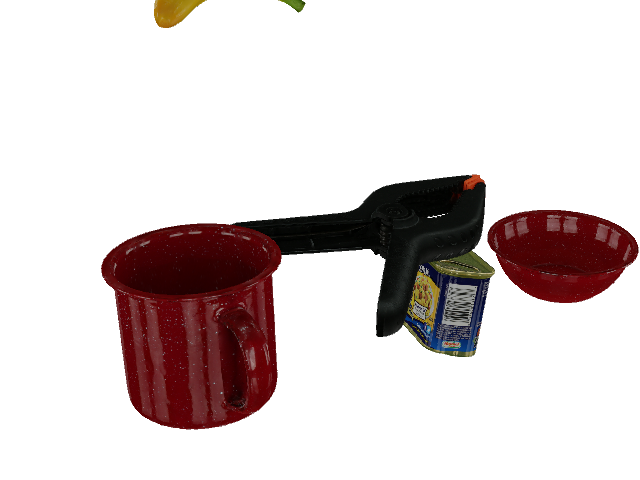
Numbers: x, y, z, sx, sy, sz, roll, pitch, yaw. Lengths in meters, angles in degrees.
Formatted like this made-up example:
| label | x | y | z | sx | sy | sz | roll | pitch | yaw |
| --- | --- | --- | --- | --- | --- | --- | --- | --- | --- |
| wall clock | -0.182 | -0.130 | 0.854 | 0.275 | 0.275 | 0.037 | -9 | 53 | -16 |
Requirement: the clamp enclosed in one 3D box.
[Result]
| label | x | y | z | sx | sy | sz | roll | pitch | yaw |
| --- | --- | --- | --- | --- | --- | --- | --- | --- | --- |
| clamp | 0.042 | -0.007 | 0.775 | 0.165 | 0.036 | 0.209 | 22 | 35 | 33 |

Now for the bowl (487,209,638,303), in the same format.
| label | x | y | z | sx | sy | sz | roll | pitch | yaw |
| --- | --- | --- | --- | --- | --- | --- | --- | --- | --- |
| bowl | 0.263 | 0.023 | 1.173 | 0.162 | 0.055 | 0.162 | 0 | 27 | 0 |

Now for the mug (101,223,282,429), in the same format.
| label | x | y | z | sx | sy | sz | roll | pitch | yaw |
| --- | --- | --- | --- | --- | --- | --- | --- | --- | --- |
| mug | -0.058 | 0.049 | 0.557 | 0.093 | 0.081 | 0.117 | -17 | 28 | -31 |

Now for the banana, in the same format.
| label | x | y | z | sx | sy | sz | roll | pitch | yaw |
| --- | --- | --- | --- | --- | --- | --- | --- | --- | --- |
| banana | -0.094 | -0.240 | 1.007 | 0.197 | 0.070 | 0.037 | -22 | -28 | -46 |

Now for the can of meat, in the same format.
| label | x | y | z | sx | sy | sz | roll | pitch | yaw |
| --- | --- | --- | --- | --- | --- | --- | --- | --- | --- |
| can of meat | 0.118 | 0.053 | 1.007 | 0.057 | 0.084 | 0.102 | 5 | 15 | -15 |
